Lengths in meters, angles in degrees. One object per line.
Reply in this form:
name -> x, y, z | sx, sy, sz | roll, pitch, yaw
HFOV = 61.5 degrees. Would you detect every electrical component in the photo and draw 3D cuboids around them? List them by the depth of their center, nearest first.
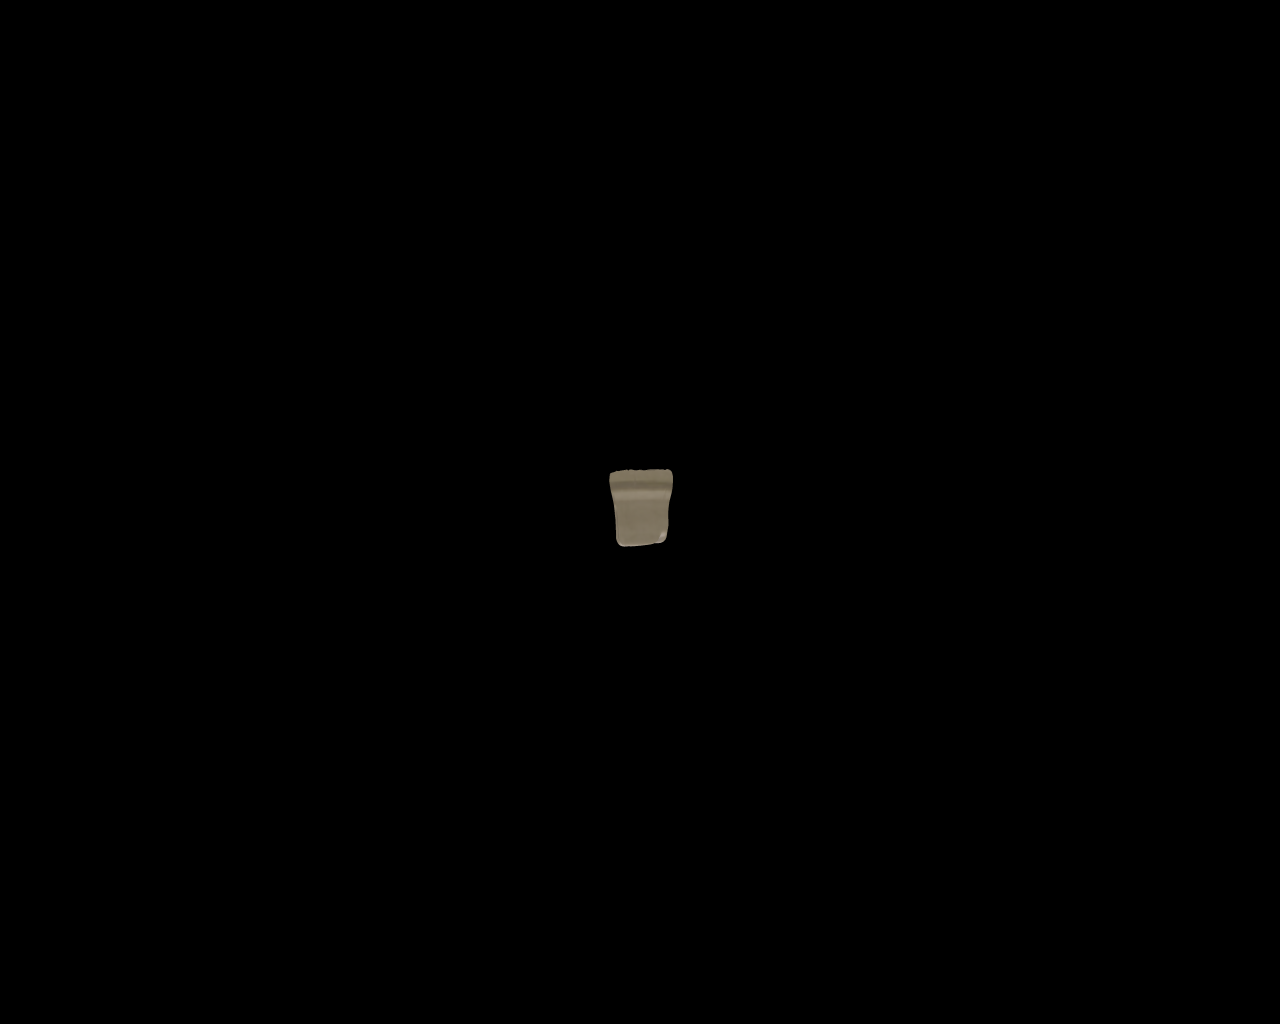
electrical component -> 0.001, -0.003, 0.650 | 0.040, 0.046, 0.040 | 0, -2, 0
